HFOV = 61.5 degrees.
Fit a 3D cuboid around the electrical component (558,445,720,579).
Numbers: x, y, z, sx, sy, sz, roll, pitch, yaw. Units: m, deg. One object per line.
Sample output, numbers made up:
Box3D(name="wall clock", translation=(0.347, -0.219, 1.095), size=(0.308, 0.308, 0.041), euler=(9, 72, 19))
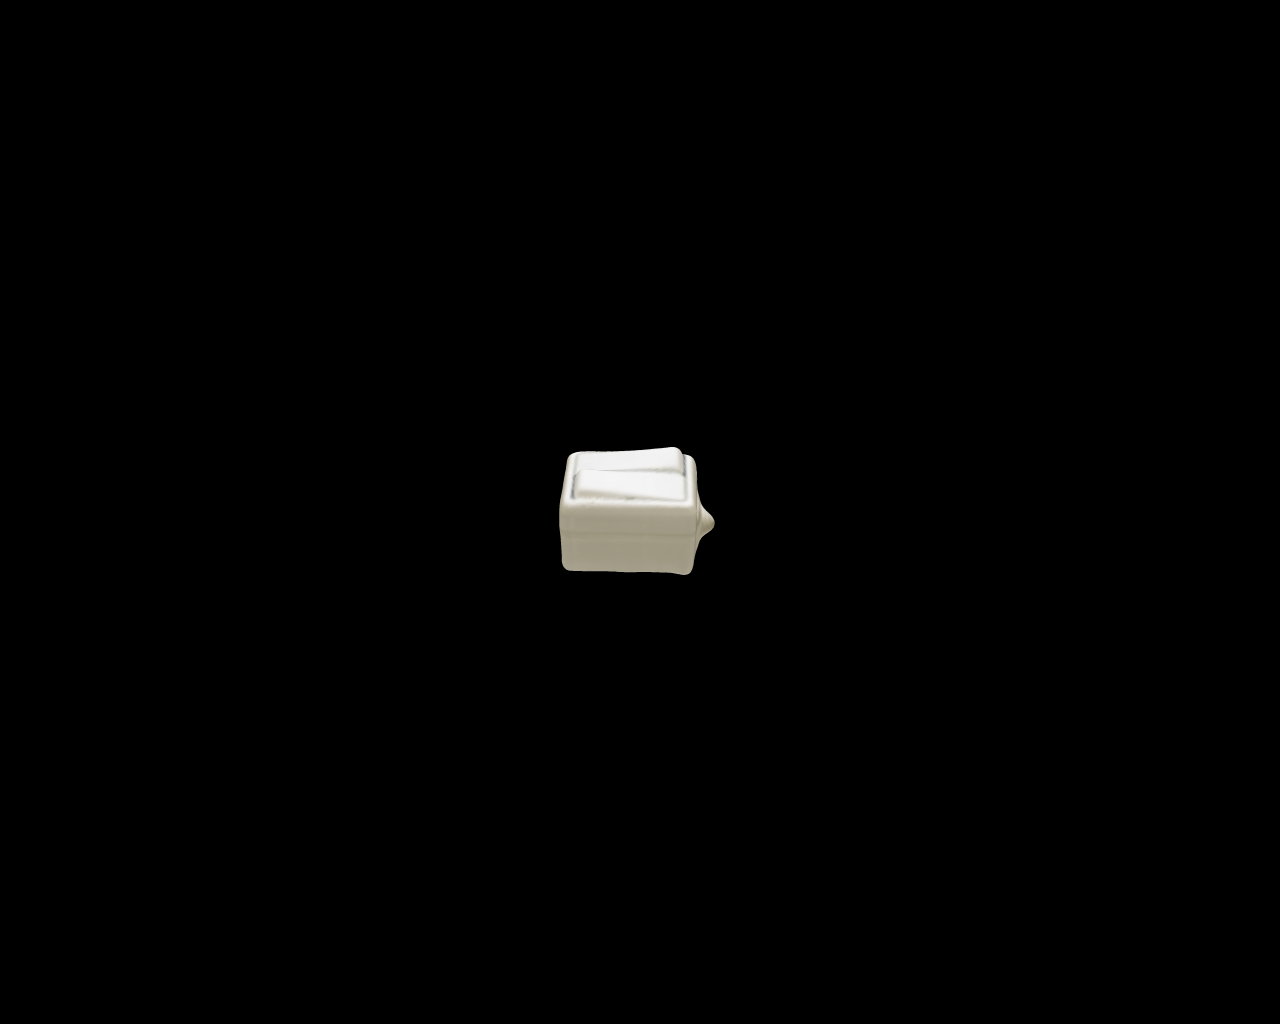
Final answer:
Box3D(name="electrical component", translation=(0.001, -0.003, 0.650), size=(0.096, 0.061, 0.062), euler=(2, 36, 2))
